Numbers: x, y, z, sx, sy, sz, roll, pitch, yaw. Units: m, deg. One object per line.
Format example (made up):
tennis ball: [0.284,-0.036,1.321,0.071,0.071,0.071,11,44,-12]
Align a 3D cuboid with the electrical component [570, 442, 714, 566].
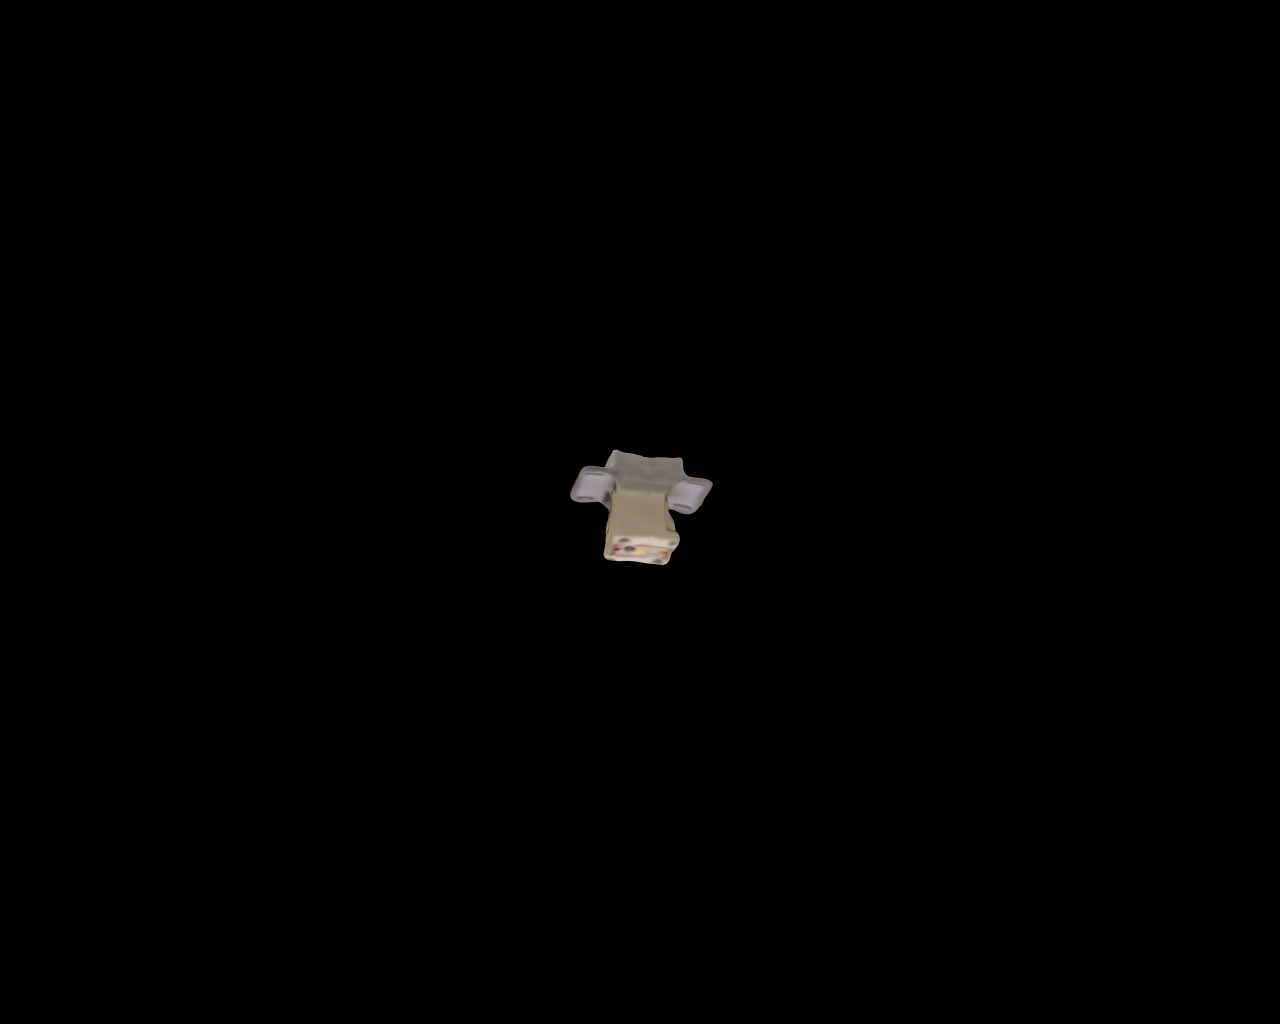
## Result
electrical component: [0.001,-0.003,0.650,0.081,0.064,0.042,6,-28,-12]
